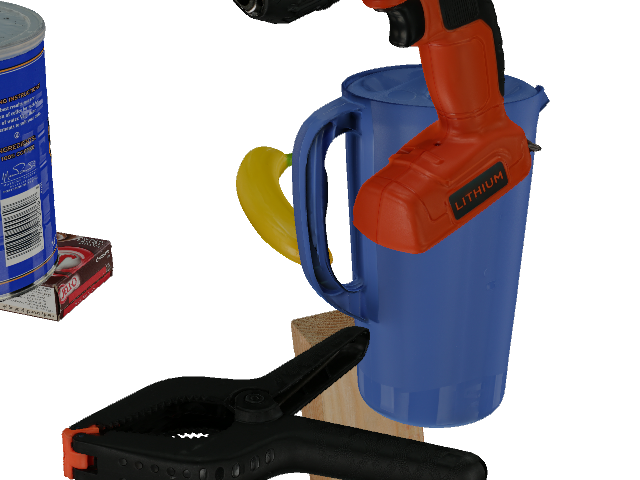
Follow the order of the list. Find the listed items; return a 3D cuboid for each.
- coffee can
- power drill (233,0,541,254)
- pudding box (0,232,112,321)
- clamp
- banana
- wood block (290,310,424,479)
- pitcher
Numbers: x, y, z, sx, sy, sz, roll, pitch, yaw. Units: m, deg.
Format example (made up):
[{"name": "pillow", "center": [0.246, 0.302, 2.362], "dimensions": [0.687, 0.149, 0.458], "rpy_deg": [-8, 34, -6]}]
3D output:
[{"name": "coffee can", "center": [-0.197, -0.049, 0.575], "dimensions": [0.103, 0.140, 0.103], "rpy_deg": [3, 27, -2]}, {"name": "power drill", "center": [0.043, -0.089, 0.514], "dimensions": [0.184, 0.187, 0.057], "rpy_deg": [-33, 42, -29]}, {"name": "pudding box", "center": [-0.244, 0.024, 0.889], "dimensions": [0.114, 0.039, 0.090], "rpy_deg": [7, 24, 17]}, {"name": "clamp", "center": [-0.034, 0.096, 0.586], "dimensions": [0.209, 0.036, 0.165], "rpy_deg": [-3, 22, -14]}, {"name": "banana", "center": [-0.036, -0.036, 0.918], "dimensions": [0.069, 0.037, 0.198], "rpy_deg": [-3, 33, -7]}, {"name": "wood block", "center": [0.037, 0.172, 0.960], "dimensions": [0.090, 0.206, 0.091], "rpy_deg": [-11, 18, -15]}, {"name": "pitcher", "center": [0.071, 0.004, 0.741], "dimensions": [0.149, 0.243, 0.144], "rpy_deg": [7, 21, 17]}]
